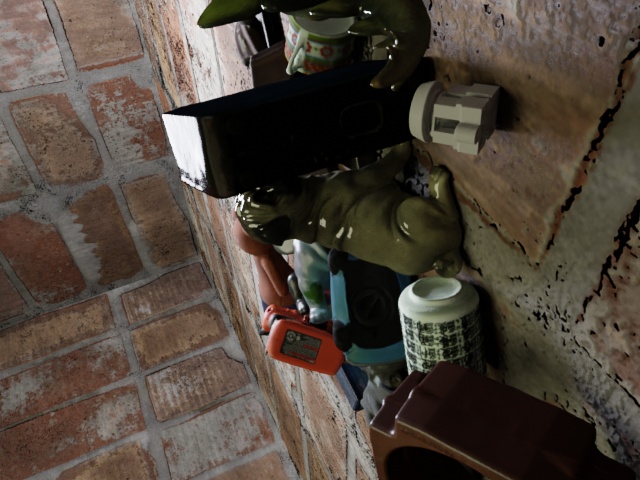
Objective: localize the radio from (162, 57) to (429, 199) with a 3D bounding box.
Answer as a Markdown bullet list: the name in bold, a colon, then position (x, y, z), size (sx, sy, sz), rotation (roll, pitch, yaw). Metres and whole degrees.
- **radio**: position (-0.015, -0.110, 0.497), size (0.131, 0.230, 0.073), rotation (29, 137, 59)

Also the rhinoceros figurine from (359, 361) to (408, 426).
- **rhinoceros figurine**: position (0.101, 0.210, 0.770), size (0.190, 0.073, 0.112), rotation (91, 164, -53)

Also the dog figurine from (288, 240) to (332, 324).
- **dog figurine**: position (-0.002, -0.002, 0.786), size (0.192, 0.108, 0.219), rotation (-169, 64, -74)

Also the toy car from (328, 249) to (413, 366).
- **toy car**: position (0.063, 0.072, 0.675), size (0.103, 0.109, 0.161), rotation (62, -164, -83)

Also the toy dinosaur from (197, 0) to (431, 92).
- **toy dinosaur**: position (-0.011, -0.222, 0.410), size (0.472, 0.199, 0.104), rotation (-126, 20, -48)

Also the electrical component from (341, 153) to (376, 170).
- **electrical component**: position (0.035, -0.112, 0.644), size (0.078, 0.045, 0.102), rotation (44, 149, 53)

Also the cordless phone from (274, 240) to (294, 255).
- **cordless phone**: position (-0.032, -0.059, 0.857), size (0.146, 0.089, 0.184), rotation (70, 159, 2)

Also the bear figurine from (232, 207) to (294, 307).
- **bear figurine**: position (-0.080, 0.021, 0.988), size (0.120, 0.132, 0.195), rotation (31, 140, 64)

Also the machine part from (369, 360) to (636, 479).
- **machine part**: position (0.150, 0.215, 0.467), size (0.202, 0.087, 0.200), rotation (19, 135, 39)

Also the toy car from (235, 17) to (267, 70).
- **toy car**: position (-0.098, -0.285, 0.859), size (0.202, 0.053, 0.089), rotation (62, 164, 22)

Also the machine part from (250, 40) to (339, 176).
- **machine part**: position (-0.030, -0.149, 0.660), size (0.179, 0.056, 0.179), rotation (-18, -90, -76)

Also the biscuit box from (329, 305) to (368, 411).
- **biscuit box**: position (0.043, 0.190, 0.931), size (0.062, 0.059, 0.203), rotation (99, 147, -55)

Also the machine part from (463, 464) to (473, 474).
- **machine part**: position (0.147, 0.258, 0.656), size (0.079, 0.079, 0.242), rotation (42, 148, 58)

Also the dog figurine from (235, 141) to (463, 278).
- **dog figurine**: position (0.027, -0.010, 0.537), size (0.172, 0.190, 0.121), rotation (54, 157, 39)

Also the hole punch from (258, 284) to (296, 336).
- **hole punch**: position (-0.062, 0.125, 1.078), size (0.116, 0.142, 0.092), rotation (-127, 26, -74)
